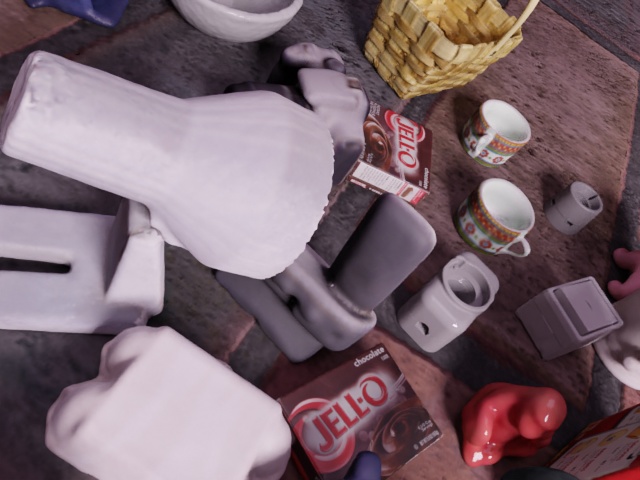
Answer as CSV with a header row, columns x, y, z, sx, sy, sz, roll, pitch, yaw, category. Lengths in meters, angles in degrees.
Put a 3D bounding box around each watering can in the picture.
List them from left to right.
x,y,z,sx,sy,sz,roll,pitch,yaw,category
0.389,0.069,0.590,0.101,0.194,0.173,34,49,-1,watering can

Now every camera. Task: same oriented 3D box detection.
x,y,z,sx,sy,sz,roll,pitch,yaw,category
-0.029,-0.140,0.582,0.137,0.100,0.143,0,58,-27,camera

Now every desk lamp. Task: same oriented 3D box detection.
x,y,z,sx,sy,sz,roll,pitch,yaw,category
-0.120,-0.020,0.376,0.204,0.213,0.118,6,55,-24,desk lamp

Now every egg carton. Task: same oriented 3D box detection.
x,y,z,sx,sy,sz,roll,pitch,yaw,category
-0.094,0.128,0.380,0.150,0.069,0.107,34,49,-2,egg carton

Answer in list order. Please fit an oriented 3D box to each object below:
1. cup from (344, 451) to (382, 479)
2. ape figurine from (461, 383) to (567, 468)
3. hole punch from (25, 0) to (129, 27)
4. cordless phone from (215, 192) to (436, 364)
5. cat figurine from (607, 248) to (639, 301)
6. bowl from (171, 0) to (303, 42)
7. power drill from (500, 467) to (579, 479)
x,y,z,sx,sy,sz,roll,pitch,yaw,category
-0.001,0.196,0.363,0.092,0.095,0.118,31,49,-4,cup
0.168,0.151,0.484,0.078,0.092,0.076,30,49,-5,ape figurine
-0.243,-0.288,0.583,0.101,0.091,0.108,14,52,-18,hole punch
0.004,0.002,0.444,0.147,0.185,0.094,42,49,6,cordless phone
0.419,0.017,0.693,0.067,0.117,0.128,33,49,-2,cat figurine
-0.108,-0.283,0.660,0.168,0.074,0.167,14,52,-18,bowl
0.093,0.248,0.300,0.076,0.208,0.229,24,50,-10,power drill
